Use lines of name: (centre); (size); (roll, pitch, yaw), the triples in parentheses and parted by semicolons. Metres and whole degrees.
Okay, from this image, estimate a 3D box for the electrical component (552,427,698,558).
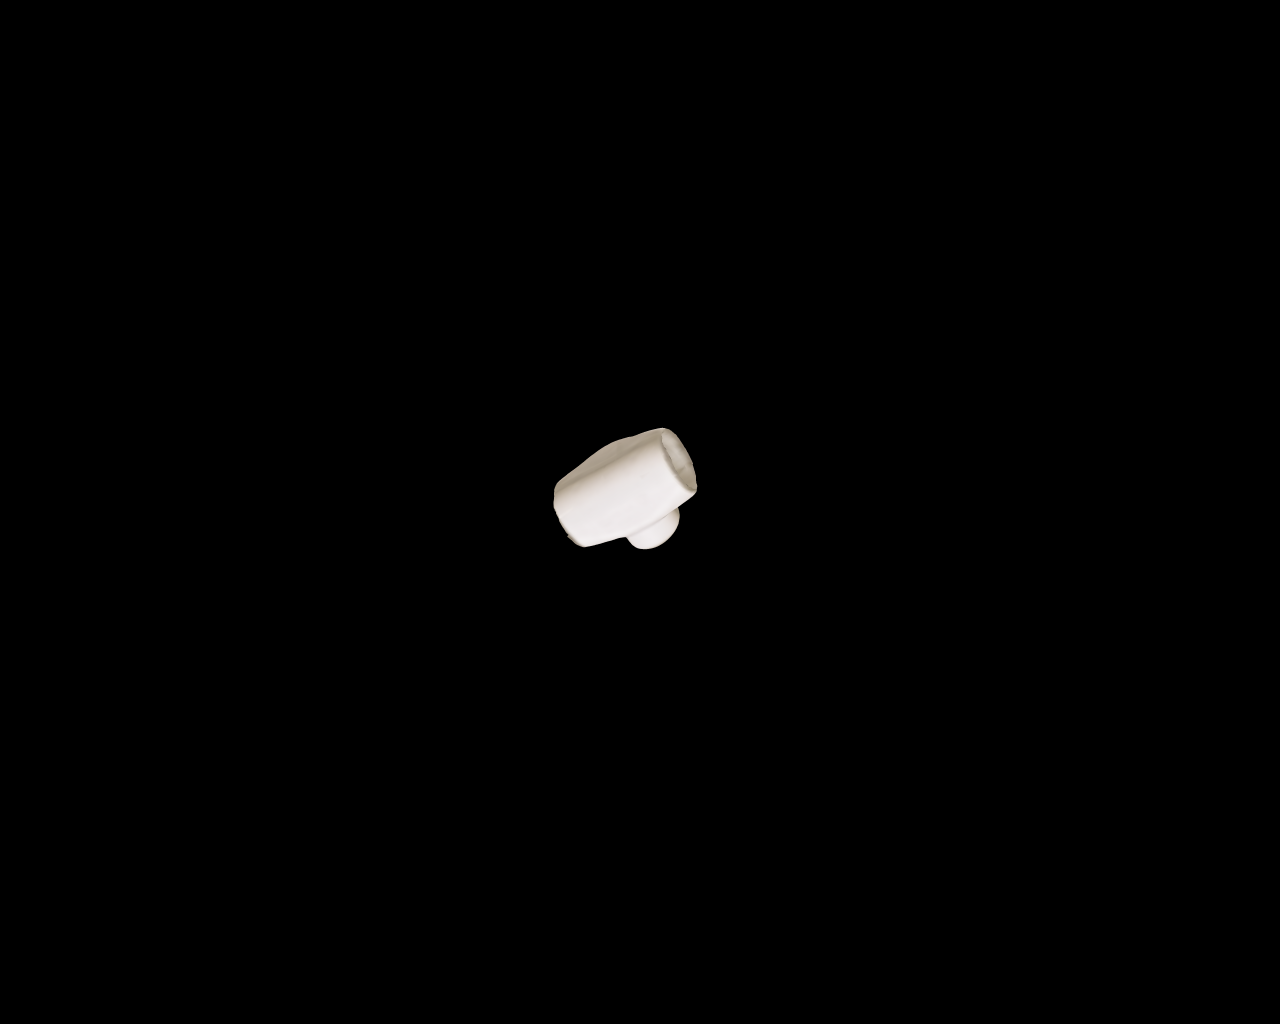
electrical component: (0.001, -0.003, 0.650); (0.077, 0.079, 0.044); (-27, 33, 19)
